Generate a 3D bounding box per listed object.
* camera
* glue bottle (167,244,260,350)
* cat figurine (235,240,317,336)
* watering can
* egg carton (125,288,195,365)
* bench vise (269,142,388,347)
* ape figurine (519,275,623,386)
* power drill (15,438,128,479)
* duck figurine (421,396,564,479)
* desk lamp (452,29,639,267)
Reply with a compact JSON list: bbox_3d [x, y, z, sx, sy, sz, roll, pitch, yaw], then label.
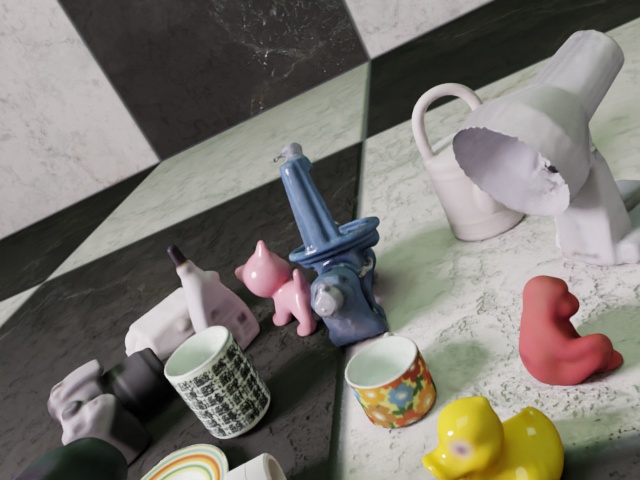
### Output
[{"bbox_3d":[-0.255,0.197,0.716,0.137,0.101,0.142,-38,24,-20],"label":"camera"},{"bbox_3d":[-0.148,0.077,0.751,0.037,0.173,0.078,-3,34,46],"label":"glue bottle"},{"bbox_3d":[-0.053,0.056,0.757,0.067,0.118,0.127,-41,26,-28],"label":"cat figurine"},{"bbox_3d":[0.185,-0.103,0.717,0.101,0.194,0.172,-35,23,-14],"label":"watering can"},{"bbox_3d":[-0.212,0.131,0.847,0.150,0.069,0.107,-41,25,-26],"label":"egg carton"},{"bbox_3d":[0.017,-0.003,0.668,0.121,0.220,0.207,-29,23,0],"label":"bench vise"},{"bbox_3d":[0.196,0.069,0.473,0.076,0.092,0.078,-23,23,15],"label":"ape figurine"},{"bbox_3d":[-0.169,0.253,0.355,0.075,0.209,0.229,-20,24,21],"label":"power drill"},{"bbox_3d":[0.118,0.147,0.406,0.105,0.086,0.077,-34,23,-11],"label":"duck figurine"},{"bbox_3d":[0.251,-0.079,0.564,0.203,0.214,0.117,-37,24,-19],"label":"desk lamp"}]
